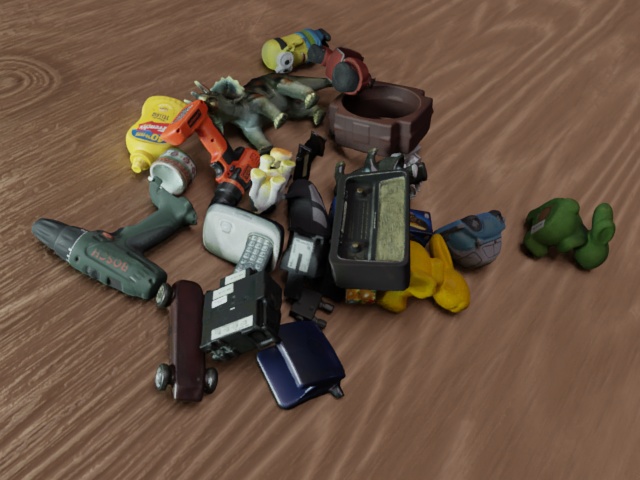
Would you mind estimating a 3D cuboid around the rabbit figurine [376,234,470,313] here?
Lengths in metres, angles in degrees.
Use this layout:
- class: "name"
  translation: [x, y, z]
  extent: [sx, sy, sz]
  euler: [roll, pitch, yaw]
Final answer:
- class: "rabbit figurine"
  translation: [0.199, 0.072, 0.992]
  extent: [0.173, 0.122, 0.162]
  euler: [24, 40, -16]

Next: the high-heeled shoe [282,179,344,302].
- class: "high-heeled shoe"
  translation: [-0.002, -0.003, 1.020]
  extent: [0.248, 0.086, 0.145]
  euler: [66, 22, 5]

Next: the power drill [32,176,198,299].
- class: "power drill"
  translation: [-0.328, -0.019, 0.909]
  extent: [0.232, 0.086, 0.207]
  euler: [34, 48, 8]

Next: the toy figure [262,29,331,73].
- class: "toy figure"
  translation: [-0.060, -0.470, 1.327]
  extent: [0.180, 0.082, 0.089]
  euler: [-36, 51, -26]

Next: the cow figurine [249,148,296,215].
- class: "cow figurine"
  translation: [-0.092, -0.114, 1.052]
  extent: [0.068, 0.098, 0.167]
  euler: [17, 32, 2]

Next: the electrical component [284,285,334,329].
- class: "electrical component"
  translation: [-0.025, 0.114, 0.932]
  extent: [0.094, 0.021, 0.063]
  euler: [25, 52, 4]

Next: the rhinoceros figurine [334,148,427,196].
- class: "rhinoceros figurine"
  translation: [0.119, -0.123, 1.082]
  extent: [0.190, 0.073, 0.112]
  euler: [-14, 55, 5]

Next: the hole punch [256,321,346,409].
- class: "hole punch"
  translation: [-0.025, 0.185, 0.840]
  extent: [0.116, 0.092, 0.142]
  euler: [-16, 57, -31]

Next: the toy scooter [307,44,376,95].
- class: "toy scooter"
  translation: [0.066, -0.383, 1.210]
  extent: [0.135, 0.075, 0.184]
  euler: [-4, 43, -41]

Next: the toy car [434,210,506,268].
- class: "toy car"
  translation: [0.306, 0.005, 1.072]
  extent: [0.161, 0.109, 0.103]
  euler: [-11, 80, -36]

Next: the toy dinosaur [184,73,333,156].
- class: "toy dinosaur"
  translation: [-0.113, -0.304, 1.170]
  extent: [0.192, 0.131, 0.405]
  euler: [40, 46, 14]

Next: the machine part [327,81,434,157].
- class: "machine part"
  translation: [0.135, -0.270, 1.194]
  extent: [0.201, 0.087, 0.201]
  euler: [18, 45, 23]

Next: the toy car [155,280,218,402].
- class: "toy car"
  translation: [-0.208, 0.153, 0.830]
  extent: [0.089, 0.053, 0.202]
  euler: [14, 50, -33]

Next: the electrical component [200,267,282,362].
- class: "electrical component"
  translation: [-0.117, 0.107, 0.820]
  extent: [0.115, 0.058, 0.134]
  euler: [-19, 43, 16]

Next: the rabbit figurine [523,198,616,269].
- class: "rabbit figurine"
  translation: [0.544, -0.015, 1.132]
  extent: [0.170, 0.159, 0.121]
  euler: [35, 41, -8]

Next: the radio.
- class: "radio"
  translation: [0.090, -0.022, 0.928]
  extent: [0.131, 0.073, 0.230]
  euler: [-1, 46, 11]

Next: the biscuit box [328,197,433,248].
- class: "biscuit box"
  translation: [0.118, -0.031, 1.059]
  extent: [0.203, 0.059, 0.063]
  euler: [8, 52, -10]

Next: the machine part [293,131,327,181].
- class: "machine part"
  translation: [-0.025, -0.175, 1.122]
  extent: [0.039, 0.084, 0.139]
  euler: [12, 40, 14]

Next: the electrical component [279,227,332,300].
- class: "electrical component"
  translation: [-0.028, 0.041, 0.927]
  extent: [0.075, 0.119, 0.047]
  euler: [11, 7, 21]

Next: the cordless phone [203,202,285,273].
- class: "cordless phone"
  translation: [-0.151, 0.039, 0.923]
  extent: [0.147, 0.088, 0.184]
  euler: [20, 75, 13]
